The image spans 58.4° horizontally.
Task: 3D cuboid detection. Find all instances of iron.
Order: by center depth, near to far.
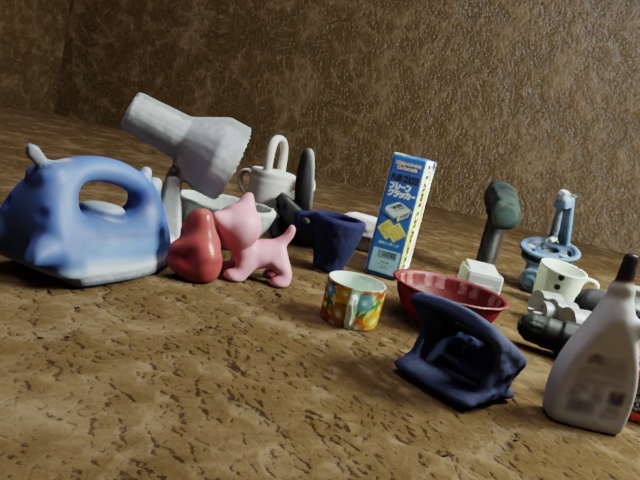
[{"bbox_3d":[-0.251,-0.034,0.672,0.118,0.141,0.259,17,11,22],"label":"iron"}]

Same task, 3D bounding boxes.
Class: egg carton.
[{"bbox_3d":[0.104,-0.014,1.229,0.150,0.069,0.107,15,10,11],"label":"egg carton"}]

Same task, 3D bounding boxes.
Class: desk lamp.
[{"bbox_3d":[-0.218,-0.093,0.831,0.204,0.213,0.117,10,11,-18],"label":"desk lamp"}]

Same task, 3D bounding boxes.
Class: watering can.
[{"bbox_3d":[-0.096,-0.130,1.248,0.173,0.194,0.101,12,10,-4],"label":"watering can"}]

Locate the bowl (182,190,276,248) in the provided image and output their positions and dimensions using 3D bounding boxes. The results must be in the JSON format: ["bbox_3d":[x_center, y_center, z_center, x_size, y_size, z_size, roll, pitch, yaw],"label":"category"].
[{"bbox_3d":[-0.161,-0.030,0.956,0.167,0.075,0.167,13,10,-2],"label":"bowl"}]

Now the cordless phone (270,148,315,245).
[{"bbox_3d":[-0.038,-0.092,1.141,0.094,0.185,0.147,10,10,-15],"label":"cordless phone"}]

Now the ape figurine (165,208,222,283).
[{"bbox_3d":[-0.156,0.004,0.730,0.078,0.092,0.075,4,14,-43],"label":"ape figurine"}]

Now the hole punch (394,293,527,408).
[{"bbox_3d":[0.143,0.103,0.574,0.101,0.091,0.108,4,14,-43],"label":"hole punch"}]

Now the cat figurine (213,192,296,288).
[{"bbox_3d":[-0.092,-0.003,0.779,0.128,0.118,0.067,9,11,-24],"label":"cat figurine"}]

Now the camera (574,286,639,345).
[{"bbox_3d":[0.490,0.118,0.914,0.144,0.101,0.136,6,12,-35],"label":"camera"}]

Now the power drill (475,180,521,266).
[{"bbox_3d":[0.360,-0.021,1.201,0.075,0.208,0.230,14,10,5],"label":"power drill"}]

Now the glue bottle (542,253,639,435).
[{"bbox_3d":[0.274,0.096,0.548,0.078,0.173,0.037,13,10,2],"label":"glue bottle"}]

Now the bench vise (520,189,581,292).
[{"bbox_3d":[0.499,0.000,1.233,0.121,0.220,0.208,17,11,20],"label":"bench vise"}]

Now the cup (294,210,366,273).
[{"bbox_3d":[0.009,0.003,0.937,0.118,0.095,0.091,12,10,-5],"label":"cup"}]
